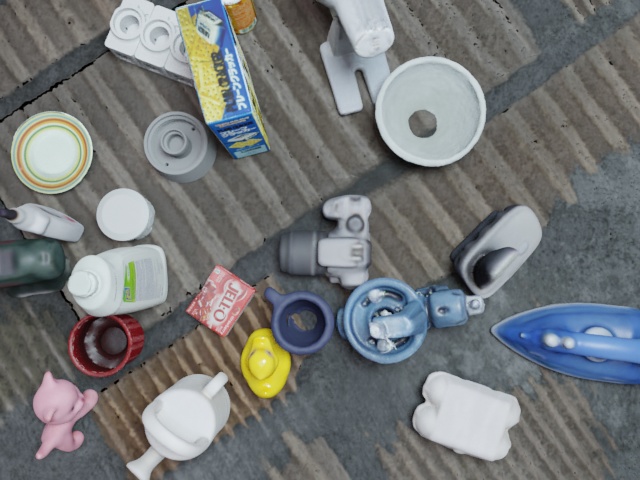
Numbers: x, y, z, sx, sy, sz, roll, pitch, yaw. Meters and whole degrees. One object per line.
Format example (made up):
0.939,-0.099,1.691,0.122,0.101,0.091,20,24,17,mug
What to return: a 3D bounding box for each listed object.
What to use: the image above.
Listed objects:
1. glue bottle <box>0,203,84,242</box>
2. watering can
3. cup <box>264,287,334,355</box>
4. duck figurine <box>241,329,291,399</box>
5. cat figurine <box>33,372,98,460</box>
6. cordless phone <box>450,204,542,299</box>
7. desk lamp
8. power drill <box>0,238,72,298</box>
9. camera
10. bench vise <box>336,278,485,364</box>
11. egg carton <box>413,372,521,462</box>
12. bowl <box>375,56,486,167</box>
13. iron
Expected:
-0.414,-0.029,0.832,0.078,0.173,0.037,24,87,2,glue bottle
-0.194,0.261,0.801,0.101,0.194,0.173,19,87,2,watering can
-0.035,0.113,0.859,0.118,0.095,0.092,41,88,3,cup
-0.084,0.188,0.859,0.077,0.086,0.105,-3,86,1,duck figurine
-0.386,0.257,0.841,0.067,0.117,0.128,16,87,2,cat figurine
0.268,0.013,0.817,0.094,0.185,0.147,41,88,3,cordless phone
0.053,-0.315,0.826,0.118,0.213,0.203,-17,86,0,desk lamp
-0.460,0.044,0.810,0.229,0.208,0.076,-10,86,0,power drill
0.008,0.003,0.863,0.137,0.101,0.143,1,86,1,camera
0.124,0.096,0.796,0.207,0.219,0.121,-28,86,-1,bench vise
0.219,0.265,0.859,0.150,0.069,0.107,18,87,2,egg carton
0.166,-0.191,0.887,0.167,0.074,0.167,0,86,1,bowl
0.393,0.151,0.829,0.258,0.141,0.119,5,86,1,iron
